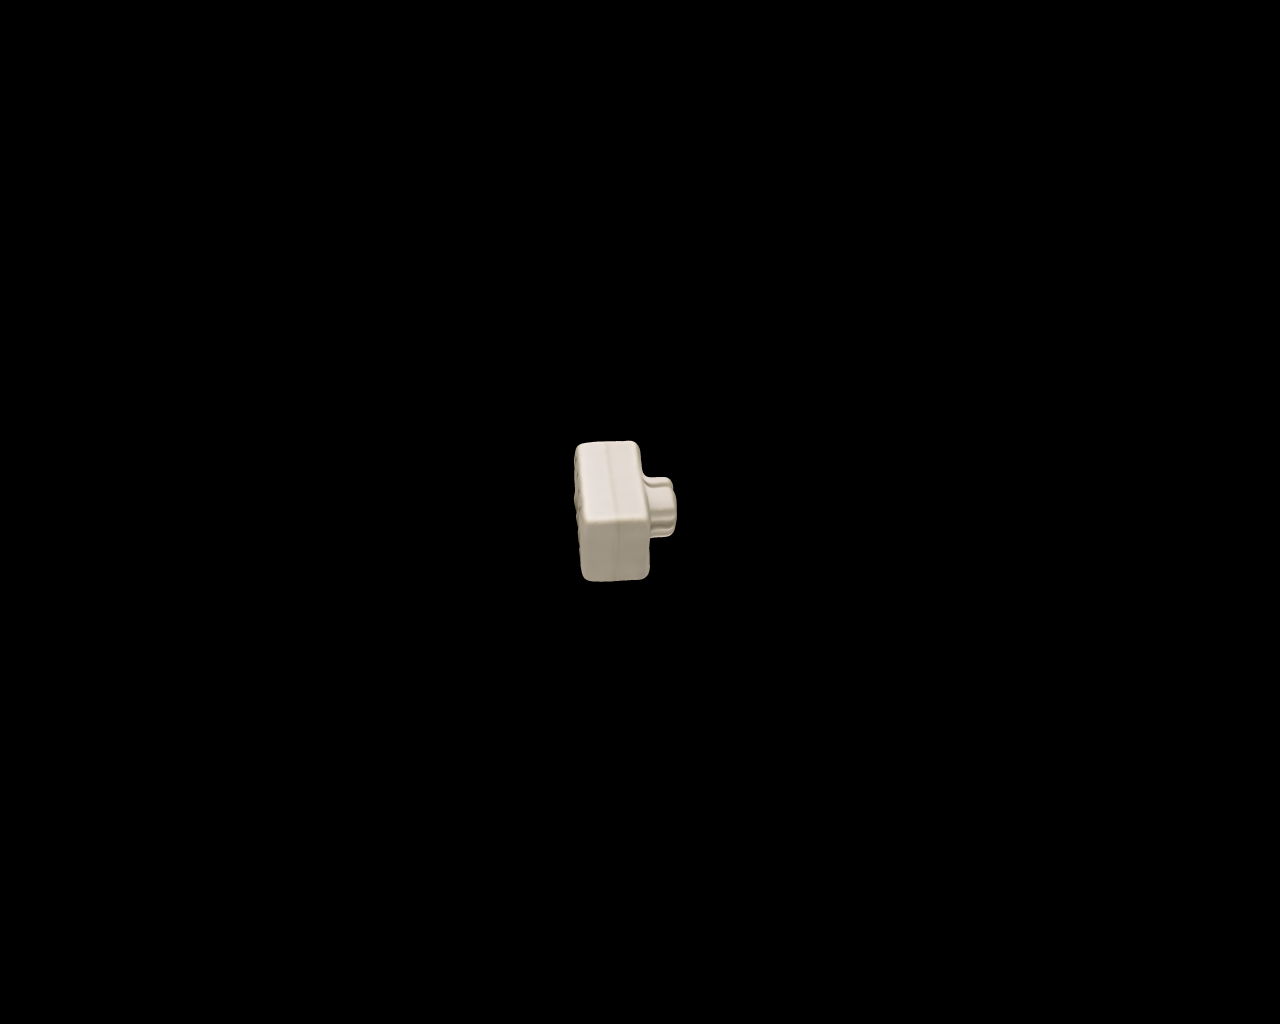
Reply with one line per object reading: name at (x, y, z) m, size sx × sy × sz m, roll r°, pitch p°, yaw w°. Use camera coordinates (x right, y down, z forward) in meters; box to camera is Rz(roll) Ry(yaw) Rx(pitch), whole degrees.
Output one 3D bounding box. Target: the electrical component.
electrical component at (0.001, -0.003, 0.650) m, size 0.076 × 0.047 × 0.083 m, roll -3°, pitch 37°, yaw -4°
